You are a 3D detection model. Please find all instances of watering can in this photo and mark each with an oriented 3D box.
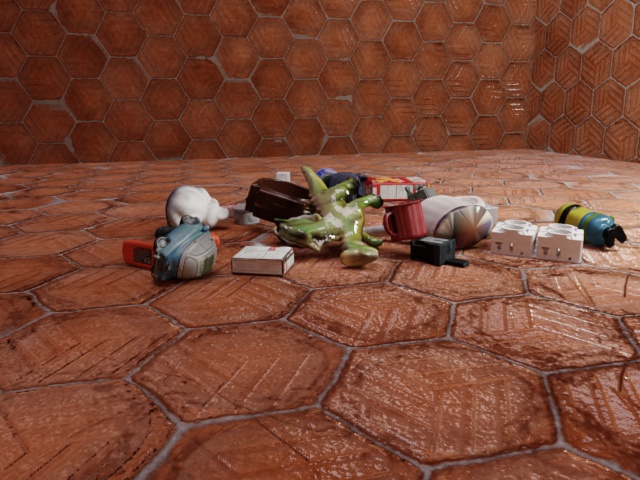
[{"bbox_3d":[0.268,-0.038,1.270,0.349,0.102,0.226,-19,20,-14],"label":"watering can"}]

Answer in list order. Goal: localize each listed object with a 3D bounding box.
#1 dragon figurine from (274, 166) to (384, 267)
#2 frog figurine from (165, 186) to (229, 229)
[{"bbox_3d":[0.004,-0.061,1.203,0.245,0.119,0.416,-16,40,-39],"label":"dragon figurine"},{"bbox_3d":[-0.335,-0.079,1.409,0.159,0.119,0.141,11,49,10],"label":"frog figurine"}]
